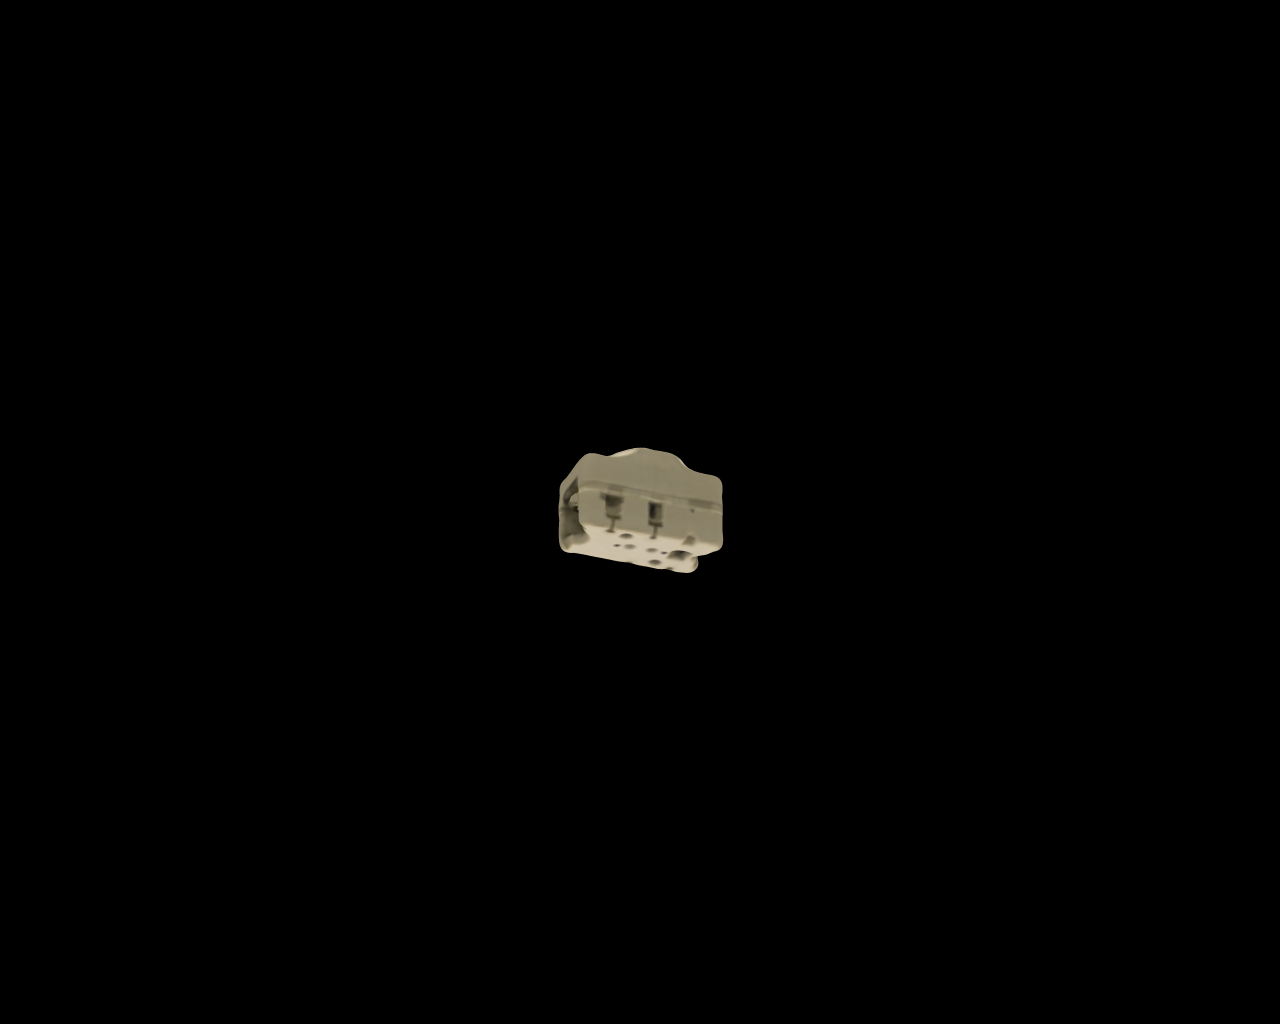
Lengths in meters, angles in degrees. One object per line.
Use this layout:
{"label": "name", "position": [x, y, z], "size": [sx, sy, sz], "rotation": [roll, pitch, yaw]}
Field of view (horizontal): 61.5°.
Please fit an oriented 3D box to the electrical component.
{"label": "electrical component", "position": [0.001, -0.003, 0.650], "size": [0.089, 0.056, 0.050], "rotation": [10, -28, -20]}
